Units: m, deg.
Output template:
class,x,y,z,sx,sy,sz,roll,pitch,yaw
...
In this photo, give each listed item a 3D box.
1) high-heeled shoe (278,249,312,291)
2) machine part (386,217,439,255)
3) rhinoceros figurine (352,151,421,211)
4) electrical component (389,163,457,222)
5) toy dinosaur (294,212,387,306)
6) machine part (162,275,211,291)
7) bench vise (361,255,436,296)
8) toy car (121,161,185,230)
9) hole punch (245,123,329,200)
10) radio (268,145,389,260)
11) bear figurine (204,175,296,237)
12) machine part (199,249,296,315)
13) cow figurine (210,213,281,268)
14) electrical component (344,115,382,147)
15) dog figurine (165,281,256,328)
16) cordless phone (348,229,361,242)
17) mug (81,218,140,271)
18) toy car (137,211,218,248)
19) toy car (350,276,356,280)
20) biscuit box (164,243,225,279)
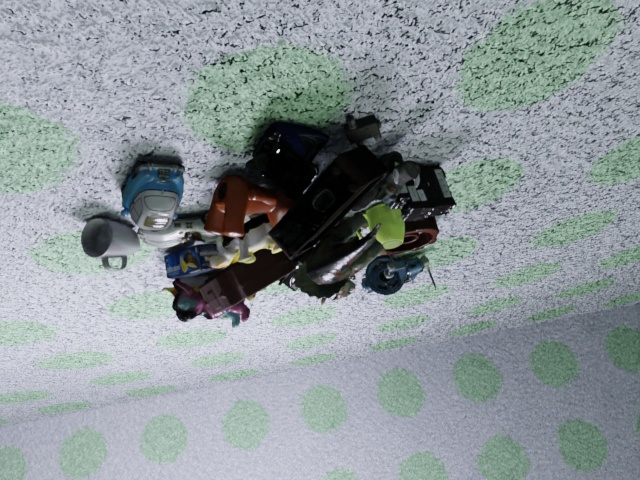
class,x,y,z,sx,sy,sz,roll,pitch,yaw
high-heeled shoe,-0.063,0.065,1.498,0.145,0.086,0.249,-53,178,1
machine part,0.226,-0.016,1.417,0.179,0.056,0.179,-9,158,-4
rhinoceros figurine,0.114,-0.116,1.061,0.073,0.112,0.190,10,157,-37
electrical component,0.204,-0.102,1.130,0.134,0.115,0.058,-4,152,-17
toy dinosaur,0.030,0.045,1.143,0.192,0.131,0.404,-42,170,-6
machine part,-0.312,0.134,1.485,0.243,0.079,0.079,0,155,-27
bench vise,0.230,0.093,1.591,0.224,0.129,0.240,-10,165,2
toy car,-0.299,-0.071,0.982,0.109,0.103,0.161,2,155,-31
hole punch,-0.056,-0.151,0.953,0.116,0.092,0.142,31,146,-12
radio,0.013,-0.067,0.990,0.229,0.073,0.131,-46,174,27
bear figurine,-0.116,-0.059,1.077,0.195,0.132,0.120,14,176,-39
machine part,-0.175,0.088,1.280,0.201,0.087,0.201,-28,179,-33
cow figurine,-0.161,0.000,1.142,0.167,0.098,0.068,-17,175,-5
electrical component,0.079,-0.199,0.964,0.063,0.021,0.094,-17,156,12
dog figurine,-0.281,0.134,1.387,0.219,0.191,0.108,25,153,-23
cordless phone,-0.003,-0.004,1.332,0.184,0.089,0.146,15,147,-26
mug,-0.424,0.011,1.120,0.081,0.109,0.107,-25,167,19
toy car,-0.290,-0.020,1.162,0.202,0.056,0.073,-7,157,-12
toy car,0.049,0.084,1.568,0.089,0.053,0.202,-24,152,2
biscuit box,-0.296,0.051,1.248,0.063,0.059,0.203,-4,173,-38
